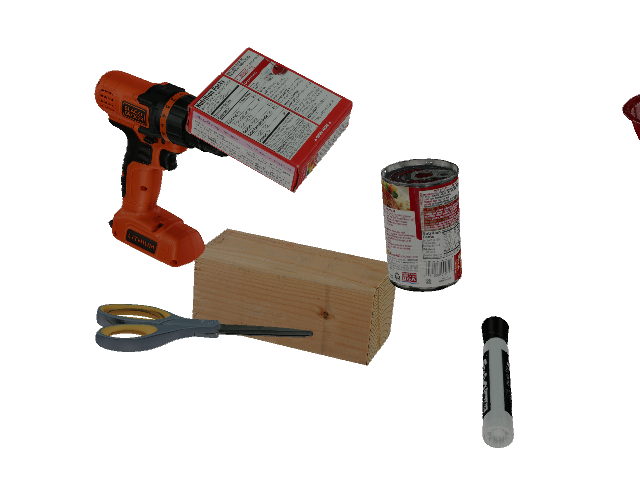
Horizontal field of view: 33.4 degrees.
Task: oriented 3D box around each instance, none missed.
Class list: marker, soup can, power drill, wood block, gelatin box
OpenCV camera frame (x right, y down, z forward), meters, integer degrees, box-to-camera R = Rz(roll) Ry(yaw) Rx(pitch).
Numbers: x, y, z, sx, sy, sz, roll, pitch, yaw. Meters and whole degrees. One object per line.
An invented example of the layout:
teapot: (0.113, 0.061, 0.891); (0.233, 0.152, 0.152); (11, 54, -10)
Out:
marker: (0.115, 0.088, 0.699); (0.020, 0.020, 0.121); (0, 31, 8)
soup can: (0.091, -0.014, 0.944); (0.068, 0.102, 0.068); (-5, 22, 2)
power drill: (-0.156, -0.070, 1.105); (0.185, 0.188, 0.057); (25, 35, 29)
wood block: (-0.029, 0.060, 1.180); (0.206, 0.091, 0.090); (12, 23, 17)
gelatin box: (-0.035, -0.083, 0.720); (0.089, 0.073, 0.030); (29, -35, 12)

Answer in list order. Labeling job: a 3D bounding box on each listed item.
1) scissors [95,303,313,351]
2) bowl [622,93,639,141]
scissors: (-0.115, 0.086, 0.970); (0.202, 0.016, 0.096); (8, 19, 12)
bowl: (0.357, -0.096, 0.969); (0.162, 0.055, 0.162); (-5, 23, 2)
